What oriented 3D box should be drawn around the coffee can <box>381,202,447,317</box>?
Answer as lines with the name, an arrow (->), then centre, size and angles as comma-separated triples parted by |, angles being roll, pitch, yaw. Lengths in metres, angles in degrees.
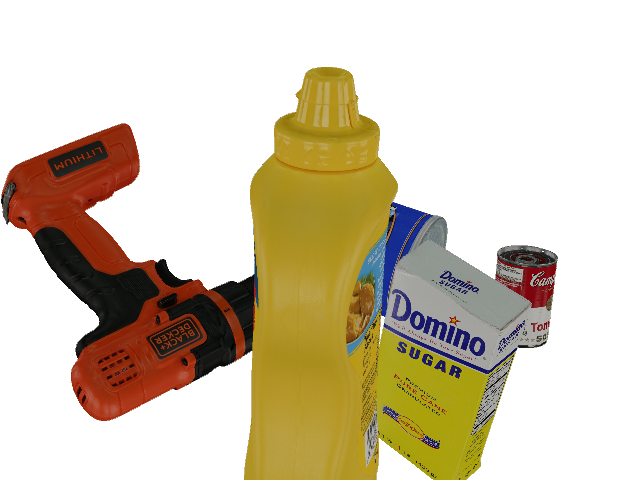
coffee can -> 0.032, 0.006, 0.974 | 0.140, 0.103, 0.102 | 19, 7, 20

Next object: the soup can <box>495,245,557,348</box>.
soup can -> 0.232, 0.064, 1.222 | 0.068, 0.102, 0.068 | 2, 18, -1

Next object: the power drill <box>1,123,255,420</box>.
power drill -> -0.117, 0.011, 0.736 | 0.184, 0.188, 0.057 | -26, -20, -31

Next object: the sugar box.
sugar box -> 0.087, 0.095, 0.782 | 0.093, 0.176, 0.048 | 33, 48, 28

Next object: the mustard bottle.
mustard bottle -> 0.000, 0.024, 0.441 | 0.058, 0.192, 0.096 | 8, 25, 10
